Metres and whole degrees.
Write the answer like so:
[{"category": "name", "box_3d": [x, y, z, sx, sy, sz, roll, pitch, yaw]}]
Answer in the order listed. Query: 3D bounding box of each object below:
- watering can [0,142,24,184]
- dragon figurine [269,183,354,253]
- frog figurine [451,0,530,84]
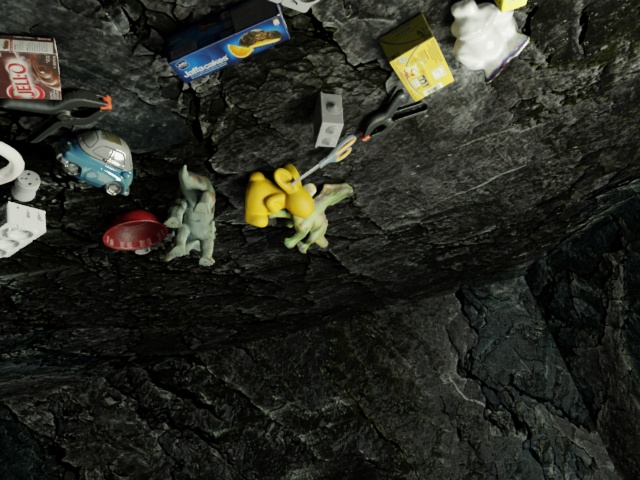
[{"category": "watering can", "box_3d": [-0.704, -0.132, 0.867, 0.347, 0.106, 0.221, 6, 149, -44]}, {"category": "dragon figurine", "box_3d": [0.005, -0.078, 1.541, 0.240, 0.124, 0.408, -35, 158, 18]}, {"category": "frog figurine", "box_3d": [0.314, -0.411, 1.017, 0.158, 0.125, 0.135, 34, 145, -16]}]
